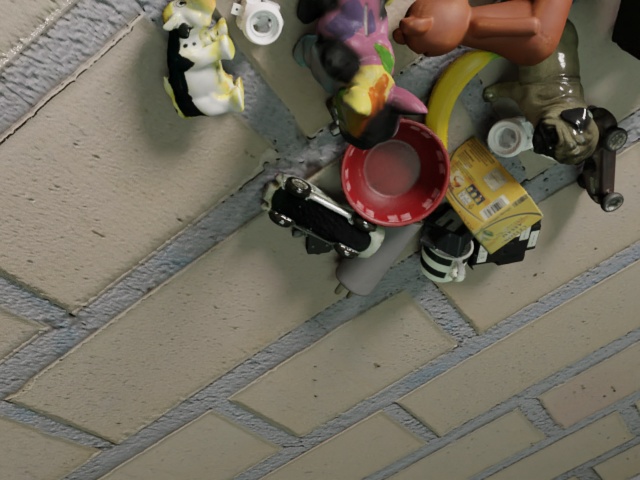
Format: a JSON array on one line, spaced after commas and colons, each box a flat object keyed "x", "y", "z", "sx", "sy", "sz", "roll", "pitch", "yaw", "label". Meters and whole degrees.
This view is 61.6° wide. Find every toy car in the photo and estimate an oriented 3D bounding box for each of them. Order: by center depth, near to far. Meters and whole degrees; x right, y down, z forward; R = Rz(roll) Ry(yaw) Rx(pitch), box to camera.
[{"x": 0.005, "y": -0.035, "z": 0.836, "sx": 0.202, "sy": 0.056, "sz": 0.073, "roll": 26, "pitch": 116, "yaw": -10, "label": "toy car"}, {"x": 0.464, "y": -0.129, "z": 0.897, "sx": 0.053, "sy": 0.089, "sz": 0.201, "roll": -23, "pitch": 133, "yaw": 2, "label": "toy car"}]

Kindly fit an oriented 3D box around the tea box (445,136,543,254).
[{"x": 0.248, "y": -0.072, "z": 0.824, "sx": 0.098, "sy": 0.170, "sz": 0.068, "roll": -37, "pitch": 128, "yaw": 17, "label": "tea box"}]

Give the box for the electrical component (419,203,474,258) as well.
[{"x": 0.210, "y": -0.008, "z": 0.896, "sx": 0.119, "sy": 0.075, "sz": 0.047, "roll": -41, "pitch": 143, "yaw": -36, "label": "electrical component"}]

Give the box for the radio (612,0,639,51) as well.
[{"x": 0.420, "y": -0.336, "z": 0.593, "sx": 0.131, "sy": 0.073, "sz": 0.229, "roll": -29, "pitch": 138, "yaw": -21, "label": "radio"}]

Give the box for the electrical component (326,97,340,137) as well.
[{"x": 0.055, "y": -0.190, "z": 0.750, "sx": 0.102, "sy": 0.045, "sz": 0.078, "roll": -22, "pitch": 130, "yaw": 1, "label": "electrical component"}]

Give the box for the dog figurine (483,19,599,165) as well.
[{"x": 0.320, "y": -0.211, "z": 0.716, "sx": 0.121, "sy": 0.191, "sz": 0.172, "roll": -13, "pitch": 130, "yaw": -6, "label": "dog figurine"}]

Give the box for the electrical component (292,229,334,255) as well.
[{"x": -0.002, "y": -0.003, "z": 0.905, "sx": 0.094, "sy": 0.021, "sz": 0.063, "roll": -5, "pitch": 130, "yaw": -14, "label": "electrical component"}]

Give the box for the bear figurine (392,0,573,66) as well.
[{"x": 0.196, "y": -0.285, "z": 0.666, "sx": 0.196, "sy": 0.120, "sz": 0.131, "roll": 12, "pitch": 100, "yaw": 3, "label": "bear figurine"}]

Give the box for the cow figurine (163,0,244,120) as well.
[{"x": -0.151, "y": -0.227, "z": 0.645, "sx": 0.098, "sy": 0.068, "sz": 0.167, "roll": -11, "pitch": 130, "yaw": 1, "label": "cow figurine"}]

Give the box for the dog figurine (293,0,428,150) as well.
[{"x": 0.049, "y": -0.215, "z": 0.614, "sx": 0.108, "sy": 0.219, "sz": 0.191, "roll": -3, "pitch": 130, "yaw": -19, "label": "dog figurine"}]

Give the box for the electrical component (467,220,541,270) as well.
[{"x": 0.332, "y": -0.011, "z": 0.976, "sx": 0.134, "sy": 0.058, "sz": 0.114, "roll": -9, "pitch": 133, "yaw": -10, "label": "electrical component"}]

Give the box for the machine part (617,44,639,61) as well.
[{"x": 0.505, "y": -0.280, "z": 0.731, "sx": 0.179, "sy": 0.179, "sz": 0.056, "roll": -12, "pitch": 134, "yaw": -7, "label": "machine part"}]

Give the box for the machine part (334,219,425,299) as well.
[{"x": 0.100, "y": 0.012, "z": 0.911, "sx": 0.079, "sy": 0.079, "sz": 0.243, "roll": 17, "pitch": 121, "yaw": -28, "label": "machine part"}]
